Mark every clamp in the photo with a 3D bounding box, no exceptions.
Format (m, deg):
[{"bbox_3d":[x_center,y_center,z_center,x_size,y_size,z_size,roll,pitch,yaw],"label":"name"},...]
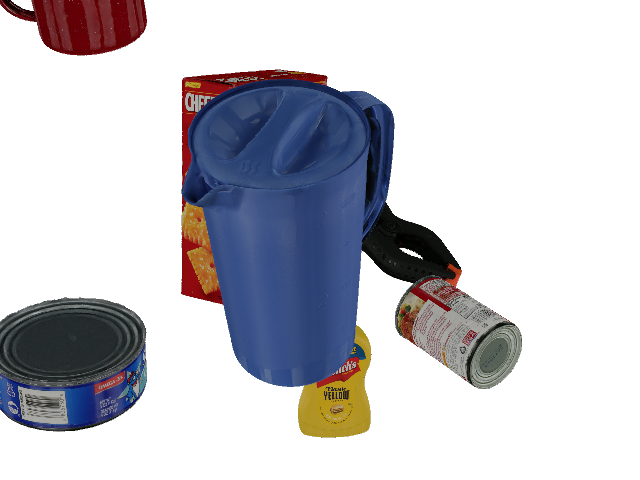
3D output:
[{"bbox_3d":[0.068,-0.002,1.251,0.210,0.036,0.164,38,43,26],"label":"clamp"}]

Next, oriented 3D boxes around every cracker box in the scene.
[{"bbox_3d":[-0.063,-0.058,1.068,0.072,0.214,0.163,12,17,31],"label":"cracker box"}]

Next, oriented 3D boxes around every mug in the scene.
[{"bbox_3d":[-0.186,-0.189,0.790,0.117,0.081,0.093,-2,36,2],"label":"mug"}]

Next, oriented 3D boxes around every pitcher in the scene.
[{"bbox_3d":[-0.018,-0.002,0.856,0.149,0.243,0.145,2,44,4],"label":"pitcher"}]

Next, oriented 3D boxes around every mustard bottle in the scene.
[{"bbox_3d":[0.019,0.162,1.407,0.096,0.192,0.058,-1,16,-5],"label":"mustard bottle"}]

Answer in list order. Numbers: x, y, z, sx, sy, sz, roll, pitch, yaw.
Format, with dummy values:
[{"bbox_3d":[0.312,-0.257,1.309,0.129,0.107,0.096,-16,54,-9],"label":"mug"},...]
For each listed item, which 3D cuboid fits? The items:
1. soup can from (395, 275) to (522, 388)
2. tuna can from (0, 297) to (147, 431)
[{"bbox_3d":[0.127,0.083,0.982,0.068,0.068,0.102,0,23,-40],"label":"soup can"},{"bbox_3d":[-0.138,0.067,0.589,0.086,0.034,0.086,1,28,-1],"label":"tuna can"}]
